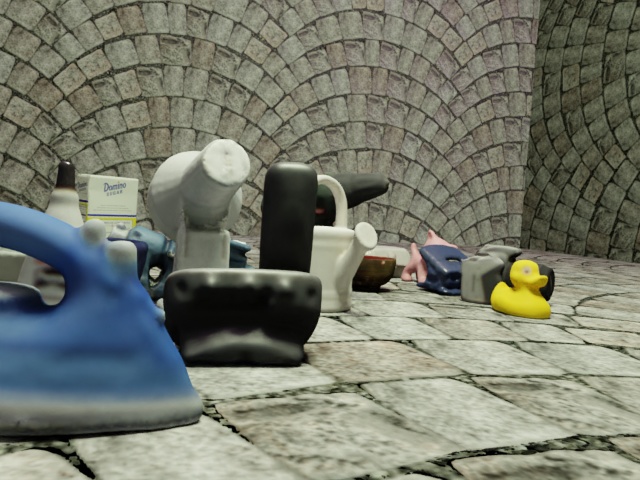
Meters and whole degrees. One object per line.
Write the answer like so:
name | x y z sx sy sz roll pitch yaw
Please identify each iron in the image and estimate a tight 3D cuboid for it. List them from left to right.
iron | -0.200 0.039 0.370 0.258 0.141 0.118 4 3 0

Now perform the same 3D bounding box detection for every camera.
camera | 0.338 0.062 1.021 0.136 0.101 0.144 6 4 37

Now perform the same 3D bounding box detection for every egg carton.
egg carton | 0.133 0.050 1.324 0.151 0.069 0.107 2 3 -32

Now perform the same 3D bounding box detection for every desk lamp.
desk lamp | -0.135 -0.009 0.688 0.118 0.213 0.202 2 3 -26

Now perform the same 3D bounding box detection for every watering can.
watering can | 0.009 0.003 0.835 0.172 0.194 0.101 5 3 25

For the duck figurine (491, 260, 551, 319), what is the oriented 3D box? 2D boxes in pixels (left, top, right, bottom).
duck figurine | 0.319 0.074 0.908 0.078 0.086 0.104 2 3 -25

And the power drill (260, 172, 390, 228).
power drill | 0.003 -0.011 0.958 0.228 0.208 0.076 5 3 27

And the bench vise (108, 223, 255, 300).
bench vise | -0.188 -0.023 0.830 0.208 0.220 0.121 2 4 -38

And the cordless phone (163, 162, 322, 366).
cordless phone | -0.069 0.017 0.538 0.148 0.185 0.094 3 3 -17

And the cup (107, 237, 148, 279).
cup | -0.252 0.046 0.631 0.118 0.095 0.091 3 3 -18

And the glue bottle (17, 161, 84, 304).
glue bottle | -0.252 0.010 0.559 0.078 0.173 0.037 3 3 -6

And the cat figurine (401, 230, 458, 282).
cat figurine | 0.234 0.037 1.229 0.067 0.118 0.127 2 3 -28

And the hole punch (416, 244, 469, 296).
hole punch | 0.256 0.057 1.114 0.109 0.091 0.100 2 3 -30

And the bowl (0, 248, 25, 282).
bowl | -0.332 0.046 0.727 0.167 0.075 0.167 4 3 0
